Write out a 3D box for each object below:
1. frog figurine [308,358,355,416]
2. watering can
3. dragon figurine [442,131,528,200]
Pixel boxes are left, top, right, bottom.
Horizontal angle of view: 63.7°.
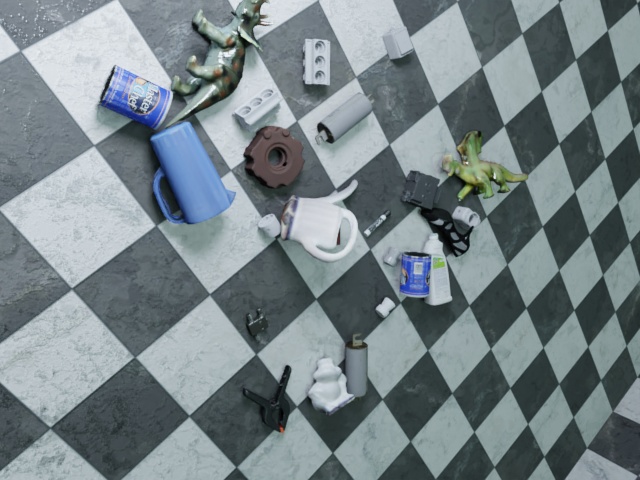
[{"bbox_3d":[0.021,0.468,1.656,0.138,0.161,0.120,-25,-15,-16],"label":"frog figurine"},{"bbox_3d":[0.005,-0.076,1.513,0.224,0.356,0.101,14,-44,-3],"label":"watering can"},{"bbox_3d":[0.596,-0.281,1.876,0.414,0.241,0.122,-20,10,-29],"label":"dragon figurine"}]
